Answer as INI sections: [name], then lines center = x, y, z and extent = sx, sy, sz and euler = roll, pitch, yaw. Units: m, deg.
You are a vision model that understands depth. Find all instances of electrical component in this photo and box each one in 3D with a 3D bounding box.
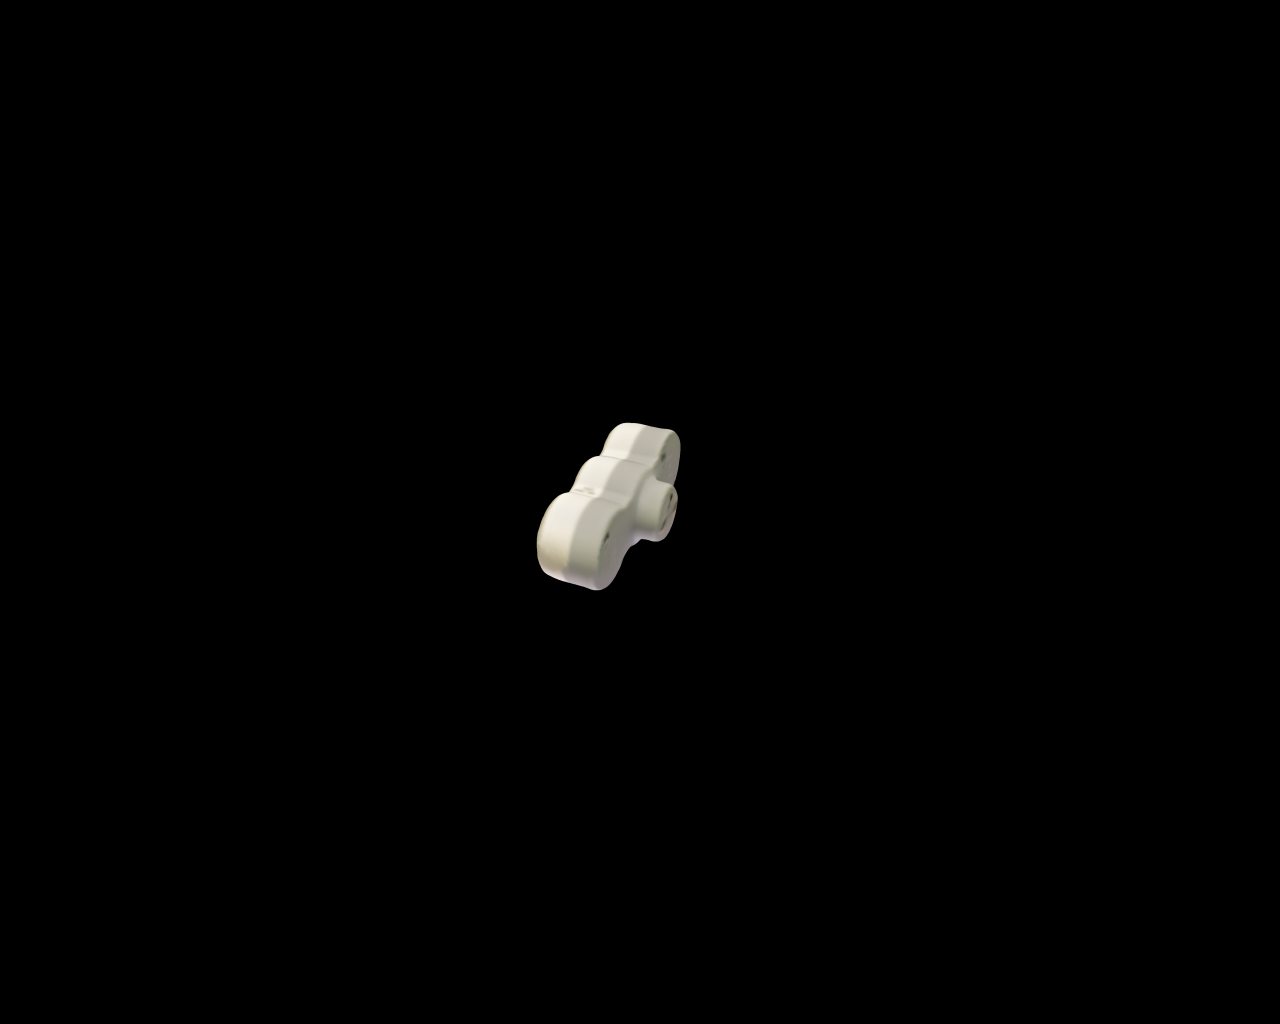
[electrical component]
center = 0.001, -0.003, 0.650
extent = 0.074, 0.052, 0.138
euler = 13, 38, 18
